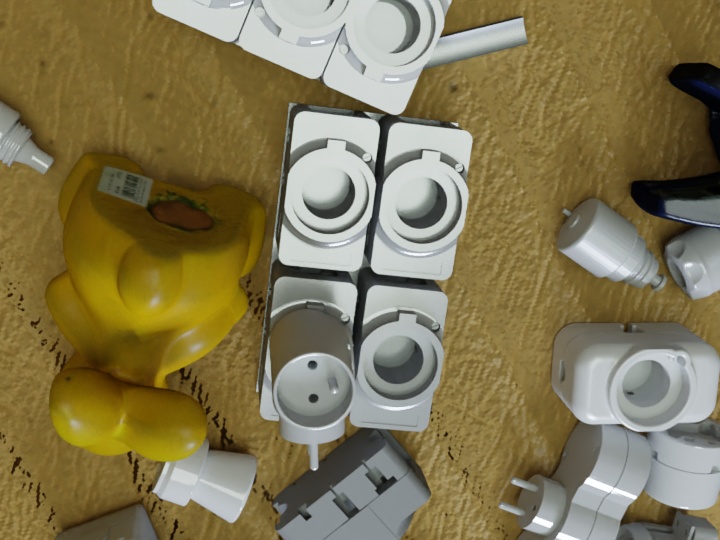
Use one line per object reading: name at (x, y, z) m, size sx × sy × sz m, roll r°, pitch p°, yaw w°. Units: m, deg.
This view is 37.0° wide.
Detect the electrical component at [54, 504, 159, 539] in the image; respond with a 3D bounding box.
electrical component at (-0.152, 0.207, 0.686) m, size 0.062 × 0.061 × 0.096 m, roll -20°, pitch 106°, yaw -2°

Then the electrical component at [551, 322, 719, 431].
electrical component at (0.178, 0.068, 0.693) m, size 0.095 × 0.059 × 0.053 m, roll 0°, pitch 104°, yaw -7°

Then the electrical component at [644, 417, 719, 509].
electrical component at (0.217, 0.127, 0.716) m, size 0.055 × 0.055 × 0.047 m, roll 4°, pitch 107°, yaw -8°

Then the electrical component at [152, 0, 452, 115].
electrical component at (-0.030, -0.157, 0.605) m, size 0.150 × 0.061 × 0.089 m, roll 22°, pitch 98°, yaw -9°

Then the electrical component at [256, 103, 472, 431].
electrical component at (0.000, 0.000, 0.654) m, size 0.105 × 0.060 × 0.186 m, roll 6°, pitch 103°, yaw -8°

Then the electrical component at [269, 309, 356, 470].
electrical component at (-0.027, 0.070, 0.595) m, size 0.044 × 0.077 × 0.079 m, roll -3°, pitch 105°, yaw -6°

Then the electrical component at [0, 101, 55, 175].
electrical component at (-0.207, -0.077, 0.623) m, size 0.061 × 0.035 × 0.035 m, roll 34°, pitch 98°, yaw -16°

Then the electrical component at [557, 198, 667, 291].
electrical component at (0.161, -0.012, 0.681) m, size 0.078 × 0.040 × 0.040 m, roll 34°, pitch 98°, yaw -14°

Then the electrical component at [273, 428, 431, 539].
electrical component at (-0.003, 0.150, 0.696) m, size 0.089 × 0.050 × 0.055 m, roll -39°, pitch 105°, yaw 3°

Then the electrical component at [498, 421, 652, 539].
electrical component at (0.128, 0.159, 0.713) m, size 0.074 × 0.052 × 0.138 m, roll 22°, pitch 101°, yaw -12°

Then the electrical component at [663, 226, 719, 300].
electrical component at (0.230, -0.012, 0.688) m, size 0.062 × 0.043 × 0.043 m, roll -27°, pitch 106°, yaw -1°

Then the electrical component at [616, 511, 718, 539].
electrical component at (0.202, 0.203, 0.732) m, size 0.057 × 0.058 × 0.078 m, roll 11°, pitch 103°, yaw -12°

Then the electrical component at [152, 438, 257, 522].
electrical component at (-0.099, 0.130, 0.682) m, size 0.055 × 0.045 × 0.045 m, roll 22°, pitch 100°, yaw -11°
